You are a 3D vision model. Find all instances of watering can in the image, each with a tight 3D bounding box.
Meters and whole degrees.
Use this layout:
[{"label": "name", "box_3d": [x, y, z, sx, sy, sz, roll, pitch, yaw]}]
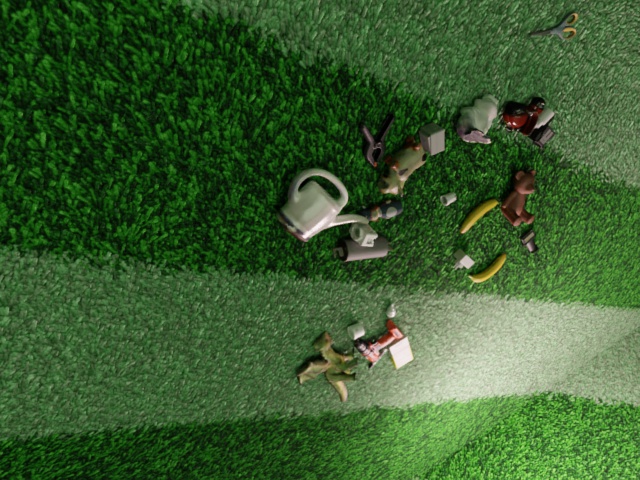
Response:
[{"label": "watering can", "box_3d": [0.005, -0.080, 1.592, 0.224, 0.106, 0.342, -43, 134, 5]}]

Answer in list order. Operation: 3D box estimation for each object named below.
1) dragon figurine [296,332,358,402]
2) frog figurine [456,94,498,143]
[{"label": "dragon figurine", "box_3d": [0.023, 0.533, 2.087, 0.243, 0.125, 0.401, 1, 122, -11]}, {"label": "frog figurine", "box_3d": [0.515, -0.405, 1.688, 0.137, 0.122, 0.161, 17, 77, -29]}]
